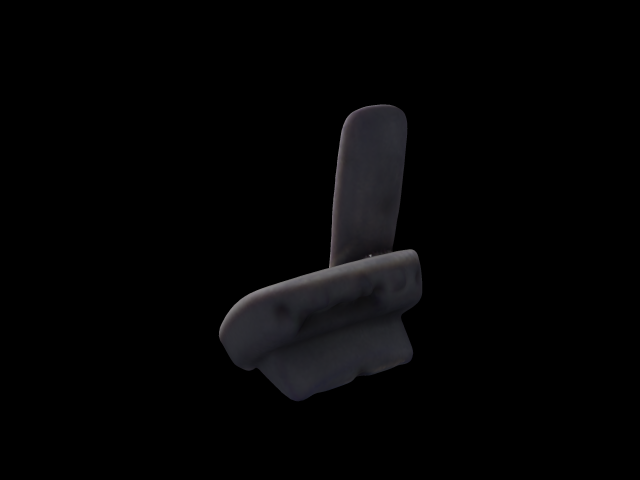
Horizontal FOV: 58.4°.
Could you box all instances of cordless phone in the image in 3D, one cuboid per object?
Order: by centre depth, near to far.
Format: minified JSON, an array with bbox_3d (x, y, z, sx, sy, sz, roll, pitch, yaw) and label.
[{"bbox_3d":[0.004,0.001,0.400,0.148,0.185,0.093,-14,22,-37],"label":"cordless phone"}]
